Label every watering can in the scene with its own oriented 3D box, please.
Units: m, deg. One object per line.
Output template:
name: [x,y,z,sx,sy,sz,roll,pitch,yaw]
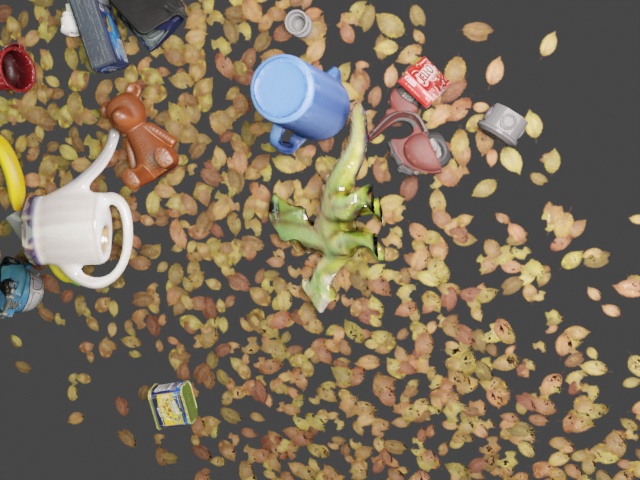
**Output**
watering can: [-0.520,-0.066,1.109,0.224,0.347,0.104,-2,2,-7]

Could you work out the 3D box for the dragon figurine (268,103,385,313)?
dragon figurine: [0.003,-0.051,1.017,0.242,0.406,0.124,-3,14,20]
